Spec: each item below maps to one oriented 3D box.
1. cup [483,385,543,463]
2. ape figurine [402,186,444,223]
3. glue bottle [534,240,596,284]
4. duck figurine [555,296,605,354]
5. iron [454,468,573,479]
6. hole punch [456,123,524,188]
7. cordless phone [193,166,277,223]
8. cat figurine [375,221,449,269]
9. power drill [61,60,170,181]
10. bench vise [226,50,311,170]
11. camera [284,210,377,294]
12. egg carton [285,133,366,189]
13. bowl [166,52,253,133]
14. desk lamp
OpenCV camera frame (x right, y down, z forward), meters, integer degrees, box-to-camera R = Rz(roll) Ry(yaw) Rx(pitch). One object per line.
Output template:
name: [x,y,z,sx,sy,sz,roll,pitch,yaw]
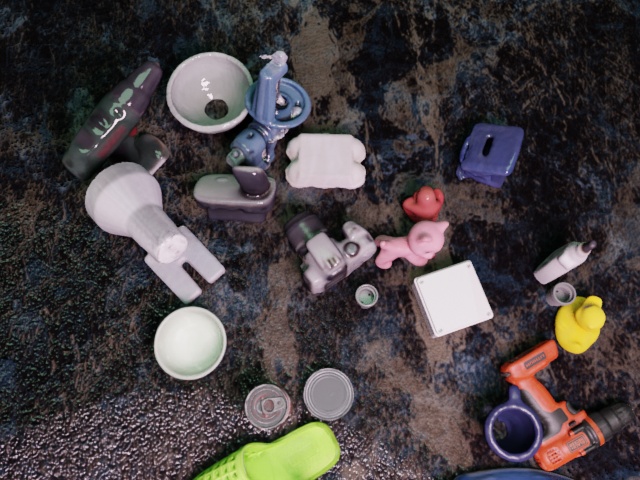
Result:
cup: [0.306,0.299,0.944,0.091,0.095,0.118,5,75,2]
ape figurine: [0.191,-0.070,1.044,0.078,0.092,0.076,0,75,0]
glue bottle: [0.426,0.029,0.976,0.078,0.173,0.037,-40,78,-10]
duck figurine: [0.457,0.143,0.990,0.077,0.086,0.105,23,76,6]
iron: [0.321,0.419,0.887,0.258,0.141,0.118,-10,75,-3]
hole punch: [0.315,-0.163,1.070,0.101,0.091,0.109,20,76,5]
cordless phone: [-0.154,-0.100,1.004,0.147,0.185,0.094,0,75,0]
cat figurine: [0.163,0.004,1.011,0.128,0.118,0.067,-6,75,-2]
power drill: [-0.342,-0.187,1.015,0.075,0.208,0.230,37,78,10]
bench vise: [-0.087,-0.222,1.019,0.121,0.220,0.207,17,75,5]
camera: [0.009,0.004,1.020,0.143,0.101,0.136,-34,77,-9]
egg carton: [0.011,-0.146,1.076,0.150,0.069,0.107,0,75,0]
bowl: [-0.206,-0.272,1.107,0.167,0.075,0.167,0,75,0]
desk lamp: [-0.272,-0.011,0.965,0.203,0.213,0.118,44,79,11]
